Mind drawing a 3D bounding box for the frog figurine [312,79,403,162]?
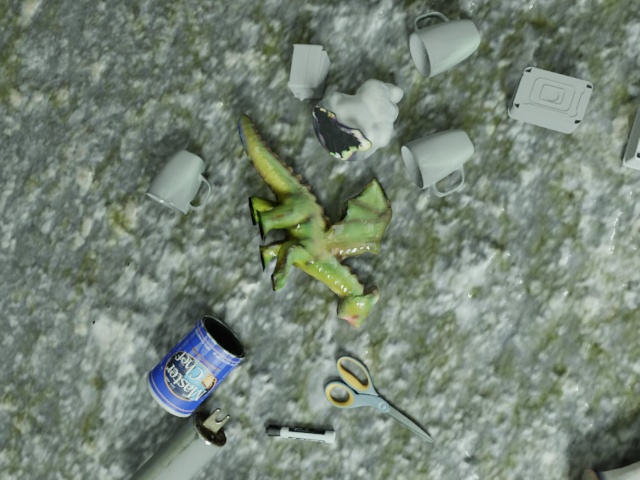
[{"bbox_3d":[0.069,-0.219,0.909,0.138,0.119,0.162,27,53,20],"label":"frog figurine"}]

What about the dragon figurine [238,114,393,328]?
[{"bbox_3d":[0.003,-0.045,0.901,0.243,0.121,0.413,-10,83,-9],"label":"dragon figurine"}]

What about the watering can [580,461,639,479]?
[{"bbox_3d":[0.484,0.368,0.733,0.224,0.104,0.346,-1,95,10],"label":"watering can"}]
